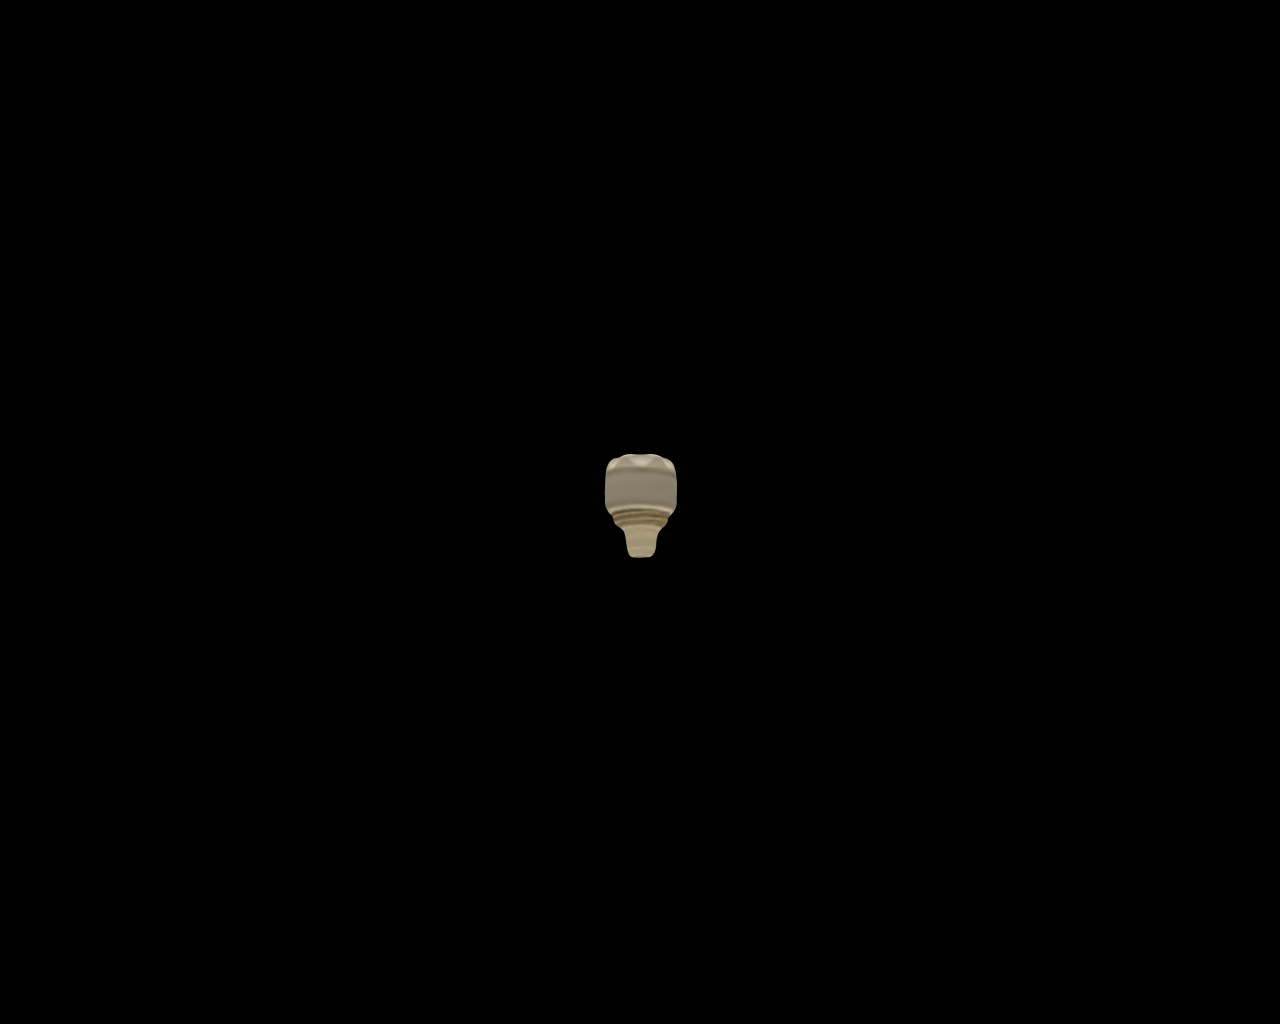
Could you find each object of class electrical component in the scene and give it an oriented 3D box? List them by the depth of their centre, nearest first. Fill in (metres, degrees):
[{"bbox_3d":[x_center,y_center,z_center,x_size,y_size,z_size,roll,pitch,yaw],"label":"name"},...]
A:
[{"bbox_3d":[0.001,-0.003,0.650,0.043,0.062,0.043,0,-9,0],"label":"electrical component"}]
